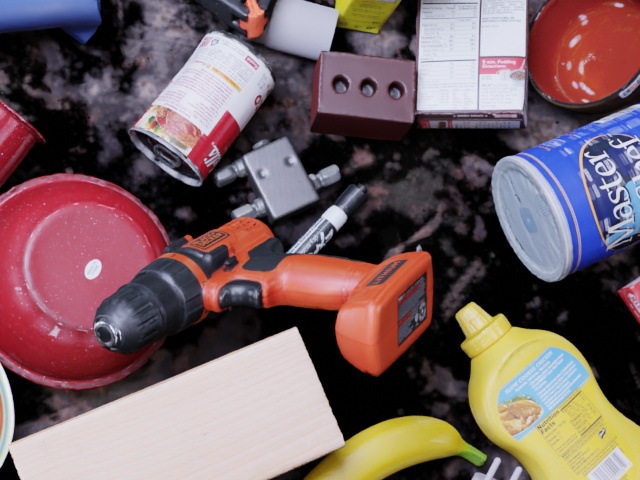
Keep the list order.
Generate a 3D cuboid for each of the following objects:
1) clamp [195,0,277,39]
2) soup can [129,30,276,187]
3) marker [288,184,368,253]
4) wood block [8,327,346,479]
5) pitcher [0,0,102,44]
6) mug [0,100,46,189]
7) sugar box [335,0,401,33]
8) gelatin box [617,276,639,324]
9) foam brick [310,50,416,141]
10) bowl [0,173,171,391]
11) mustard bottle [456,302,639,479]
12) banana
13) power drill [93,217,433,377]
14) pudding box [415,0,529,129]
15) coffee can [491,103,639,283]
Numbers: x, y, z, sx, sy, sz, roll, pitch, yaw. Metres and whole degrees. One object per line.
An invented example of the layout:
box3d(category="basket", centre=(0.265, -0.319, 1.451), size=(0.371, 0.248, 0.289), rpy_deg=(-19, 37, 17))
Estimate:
box3d(category="clamp", centre=(-0.071, -0.253, 0.844), size=(0.164, 0.036, 0.210), rpy_deg=(-21, 66, -13))
box3d(category="soup can", centre=(-0.088, -0.101, 0.813), size=(0.068, 0.068, 0.102), rpy_deg=(35, 75, 0))
box3d(category="marker", centre=(-0.005, 0.001, 0.828), size=(0.020, 0.020, 0.121), rpy_deg=(42, 75, 2))
box3d(category="wood block", centre=(-0.098, 0.145, 0.748), size=(0.206, 0.090, 0.091), rpy_deg=(-22, 82, -12))
box3d(category="pitcher", centre=(-0.285, -0.216, 0.773), size=(0.242, 0.145, 0.149), rpy_deg=(-10, 83, -7))
box3d(category="mug", centre=(-0.269, -0.073, 0.776), size=(0.117, 0.093, 0.081), rpy_deg=(30, 78, 30))
box3d(category="sugar box", centre=(0.050, -0.232, 0.804), size=(0.048, 0.176, 0.093), rpy_deg=(5, 78, -8))
box3d(category="gelatin box", centre=(0.297, 0.048, 0.857), size=(0.089, 0.030, 0.073), rpy_deg=(-31, 84, -13))
box3d(category="foam brick", centre=(0.034, -0.112, 0.841), size=(0.078, 0.051, 0.053), rpy_deg=(5, 78, -8))
box3d(category="bowl", centre=(-0.169, 0.024, 0.759), size=(0.161, 0.055, 0.162), rpy_deg=(6, 75, -24))
box3d(category="mustard bottle", centre=(0.169, 0.127, 0.807), size=(0.096, 0.058, 0.191), rpy_deg=(-38, 86, -16))
box3d(category="banana", centre=(0.030, 0.182, 0.785), size=(0.197, 0.037, 0.069), rpy_deg=(-28, 83, -13))
box3d(category="power drill", centre=(-0.032, 0.038, 0.709), size=(0.188, 0.184, 0.057), rpy_deg=(10, 116, 27))
box3d(category="pudding box", centre=(0.122, -0.147, 0.857), size=(0.090, 0.039, 0.113), rpy_deg=(1, 75, 11))
box3d(category="coffee can", centre=(0.220, -0.040, 0.827), size=(0.140, 0.103, 0.103), rpy_deg=(-23, 82, -13))
